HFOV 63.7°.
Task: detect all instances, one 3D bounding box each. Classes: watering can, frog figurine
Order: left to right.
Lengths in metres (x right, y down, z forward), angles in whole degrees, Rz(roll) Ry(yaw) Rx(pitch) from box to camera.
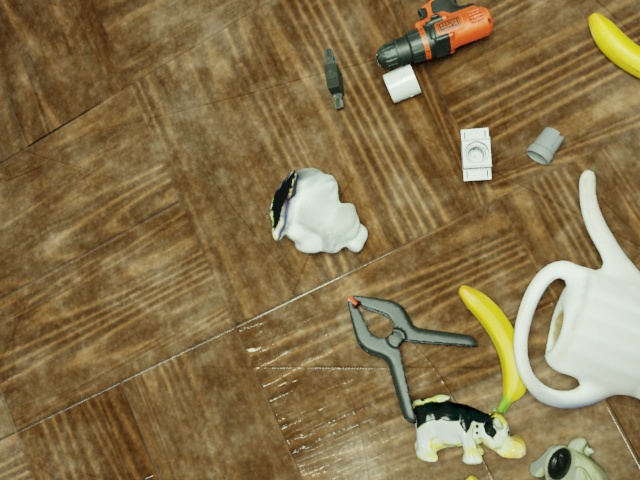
[{"bbox_3d":[0.003,-0.043,0.859,0.159,0.122,0.138,15,82,-23],"label":"frog figurine"},{"bbox_3d":[0.419,0.088,0.744,0.225,0.104,0.347,20,91,11],"label":"watering can"}]
